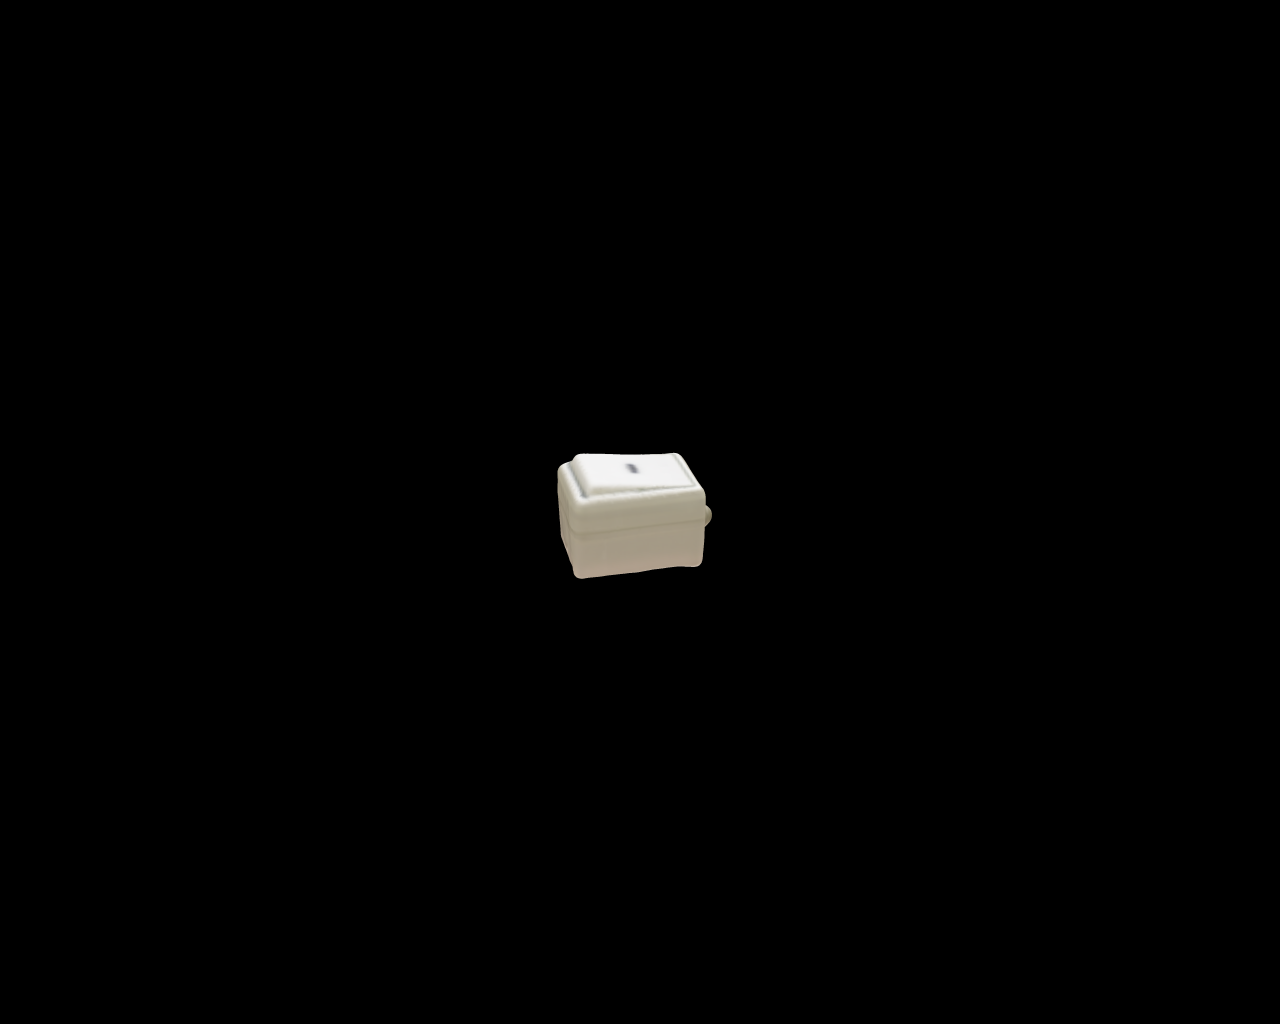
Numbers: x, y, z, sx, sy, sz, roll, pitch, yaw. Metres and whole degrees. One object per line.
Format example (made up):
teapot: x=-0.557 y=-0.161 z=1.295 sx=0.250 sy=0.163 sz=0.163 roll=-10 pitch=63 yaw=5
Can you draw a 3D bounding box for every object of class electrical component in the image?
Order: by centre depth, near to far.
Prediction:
electrical component: x=0.001 y=-0.003 z=0.650 sx=0.096 sy=0.061 sz=0.062 roll=-6 pitch=28 yaw=-12
